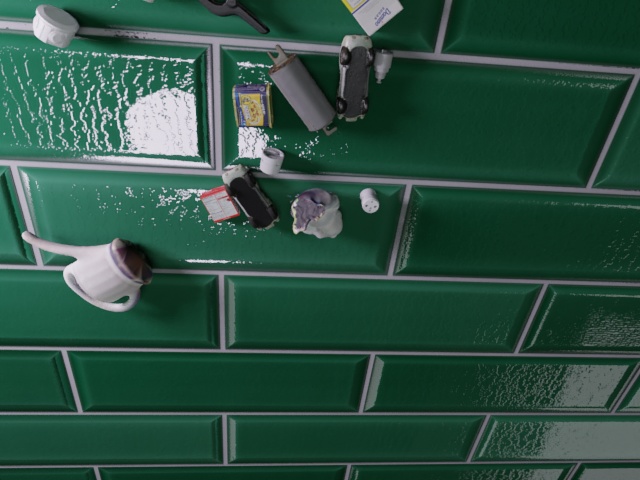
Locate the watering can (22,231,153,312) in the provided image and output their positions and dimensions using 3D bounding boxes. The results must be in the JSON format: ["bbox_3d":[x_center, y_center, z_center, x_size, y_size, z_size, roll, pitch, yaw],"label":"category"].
[{"bbox_3d":[-0.604,0.066,1.389,0.223,0.106,0.342,-27,123,14],"label":"watering can"}]

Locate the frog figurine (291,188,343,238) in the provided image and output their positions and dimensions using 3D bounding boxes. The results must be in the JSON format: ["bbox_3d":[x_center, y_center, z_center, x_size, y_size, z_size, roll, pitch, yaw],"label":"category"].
[{"bbox_3d":[0.004,-0.069,1.364,0.159,0.124,0.135,7,124,-54],"label":"frog figurine"}]
